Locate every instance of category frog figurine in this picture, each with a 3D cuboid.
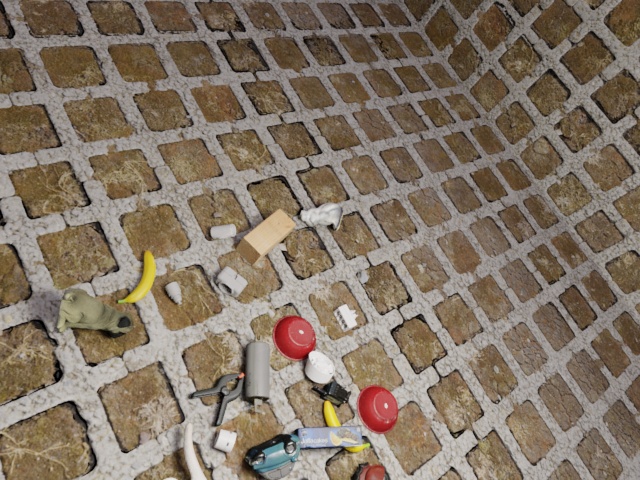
[{"bbox_3d":[0.006,-0.102,2.024,0.159,0.121,0.139,21,19,-6],"label":"frog figurine"}]

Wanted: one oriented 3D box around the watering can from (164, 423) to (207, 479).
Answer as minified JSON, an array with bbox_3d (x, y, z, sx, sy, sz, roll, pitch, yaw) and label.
[{"bbox_3d":[-0.326,0.673,1.320,0.223,0.102,0.356,28,51,-12],"label":"watering can"}]
